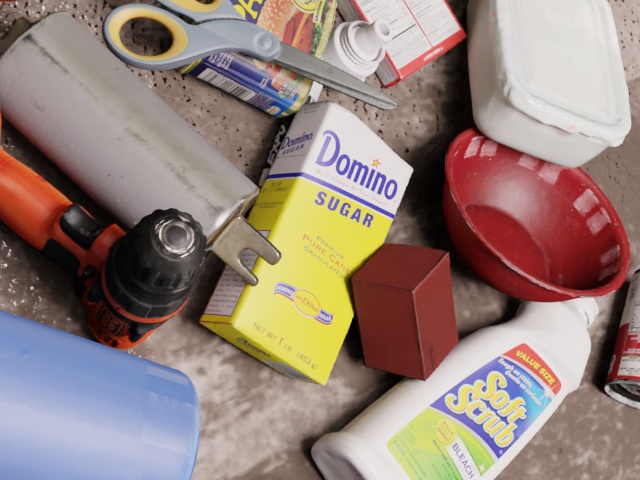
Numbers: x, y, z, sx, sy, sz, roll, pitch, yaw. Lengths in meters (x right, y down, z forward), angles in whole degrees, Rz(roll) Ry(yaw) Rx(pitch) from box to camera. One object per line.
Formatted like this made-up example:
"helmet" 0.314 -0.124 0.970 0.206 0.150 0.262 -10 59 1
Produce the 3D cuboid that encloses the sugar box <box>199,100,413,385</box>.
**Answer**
"sugar box" -0.005 0.001 0.735 0.093 0.048 0.176 37 69 -35

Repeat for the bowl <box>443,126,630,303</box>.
"bowl" 0.149 -0.009 0.795 0.162 0.055 0.162 19 45 -20

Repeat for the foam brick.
"foam brick" 0.059 0.049 0.739 0.052 0.051 0.078 -41 132 -43

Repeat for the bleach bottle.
"bleach bottle" 0.115 0.110 0.774 0.250 0.068 0.102 -38 100 -28

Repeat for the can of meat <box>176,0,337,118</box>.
"can of meat" -0.042 -0.147 0.751 0.083 0.058 0.102 25 71 -22

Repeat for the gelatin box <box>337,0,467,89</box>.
"gelatin box" 0.059 -0.173 0.818 0.073 0.030 0.089 -35 96 -25

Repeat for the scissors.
"scissors" -0.054 -0.116 0.691 0.201 0.016 0.096 39 76 -3

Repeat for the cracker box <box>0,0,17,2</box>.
"cracker box" -0.209 -0.267 0.601 0.072 0.164 0.214 -10 65 -27

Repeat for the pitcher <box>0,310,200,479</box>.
"pitcher" -0.195 0.105 0.589 0.242 0.145 0.149 19 87 -24

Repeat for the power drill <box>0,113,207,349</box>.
"power drill" -0.152 -0.020 0.614 0.187 0.185 0.057 44 62 -2

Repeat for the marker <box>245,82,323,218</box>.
"marker" -0.026 -0.063 0.762 0.020 0.020 0.121 27 70 -19

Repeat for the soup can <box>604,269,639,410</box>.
"soup can" 0.271 0.080 0.850 0.068 0.069 0.102 26 70 -19
